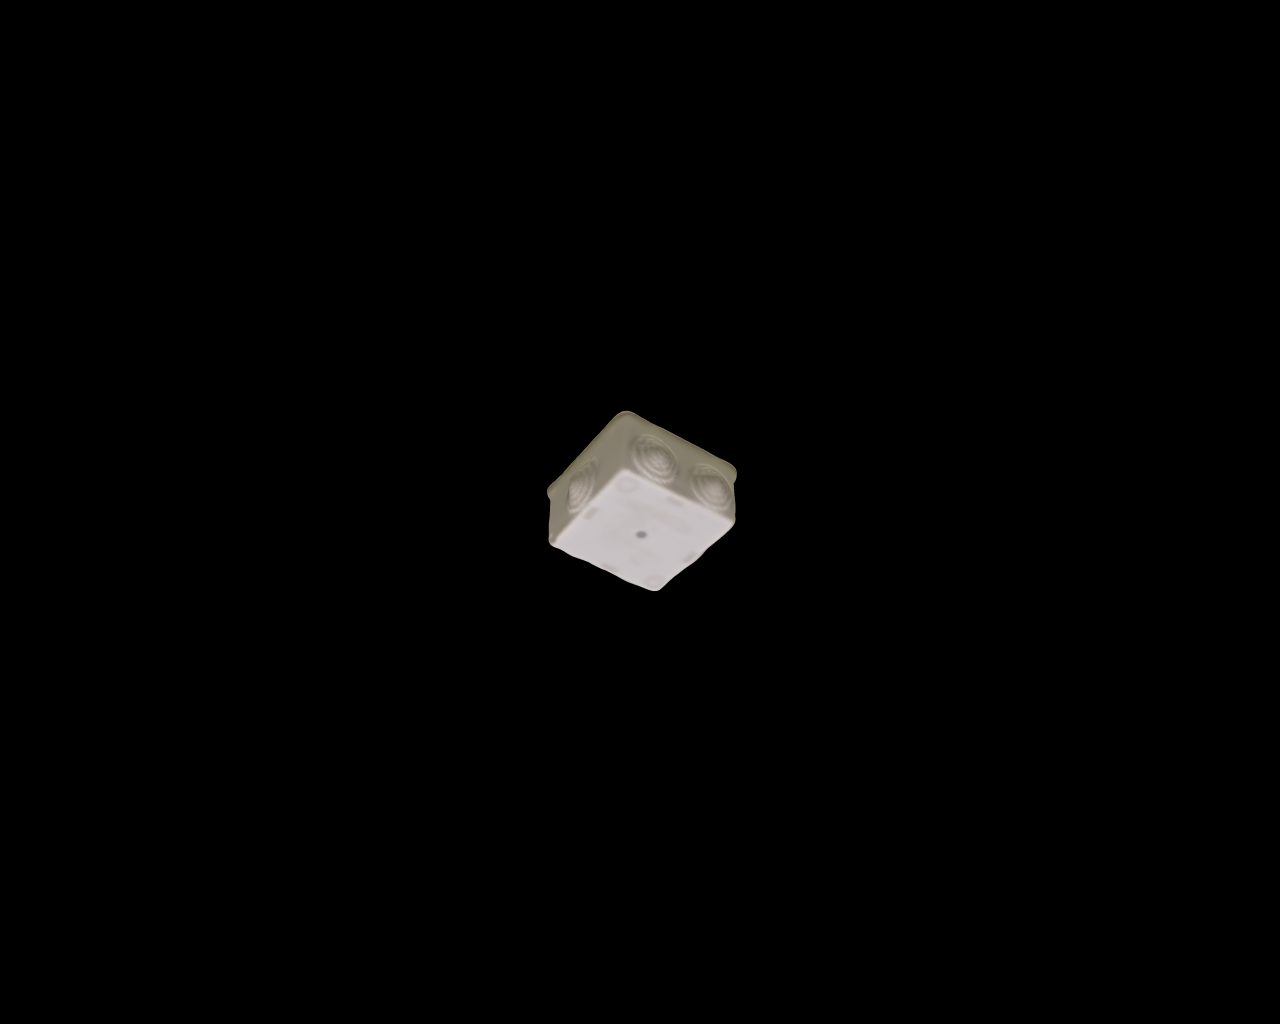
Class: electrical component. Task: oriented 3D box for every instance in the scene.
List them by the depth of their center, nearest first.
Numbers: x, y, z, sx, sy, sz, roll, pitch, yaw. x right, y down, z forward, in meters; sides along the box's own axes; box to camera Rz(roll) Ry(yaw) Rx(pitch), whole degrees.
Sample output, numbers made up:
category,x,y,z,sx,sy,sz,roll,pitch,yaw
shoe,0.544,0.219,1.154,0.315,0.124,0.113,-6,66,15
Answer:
category,x,y,z,sx,sy,sz,roll,pitch,yaw
electrical component,0.001,-0.003,0.650,0.100,0.048,0.099,26,-49,-25
